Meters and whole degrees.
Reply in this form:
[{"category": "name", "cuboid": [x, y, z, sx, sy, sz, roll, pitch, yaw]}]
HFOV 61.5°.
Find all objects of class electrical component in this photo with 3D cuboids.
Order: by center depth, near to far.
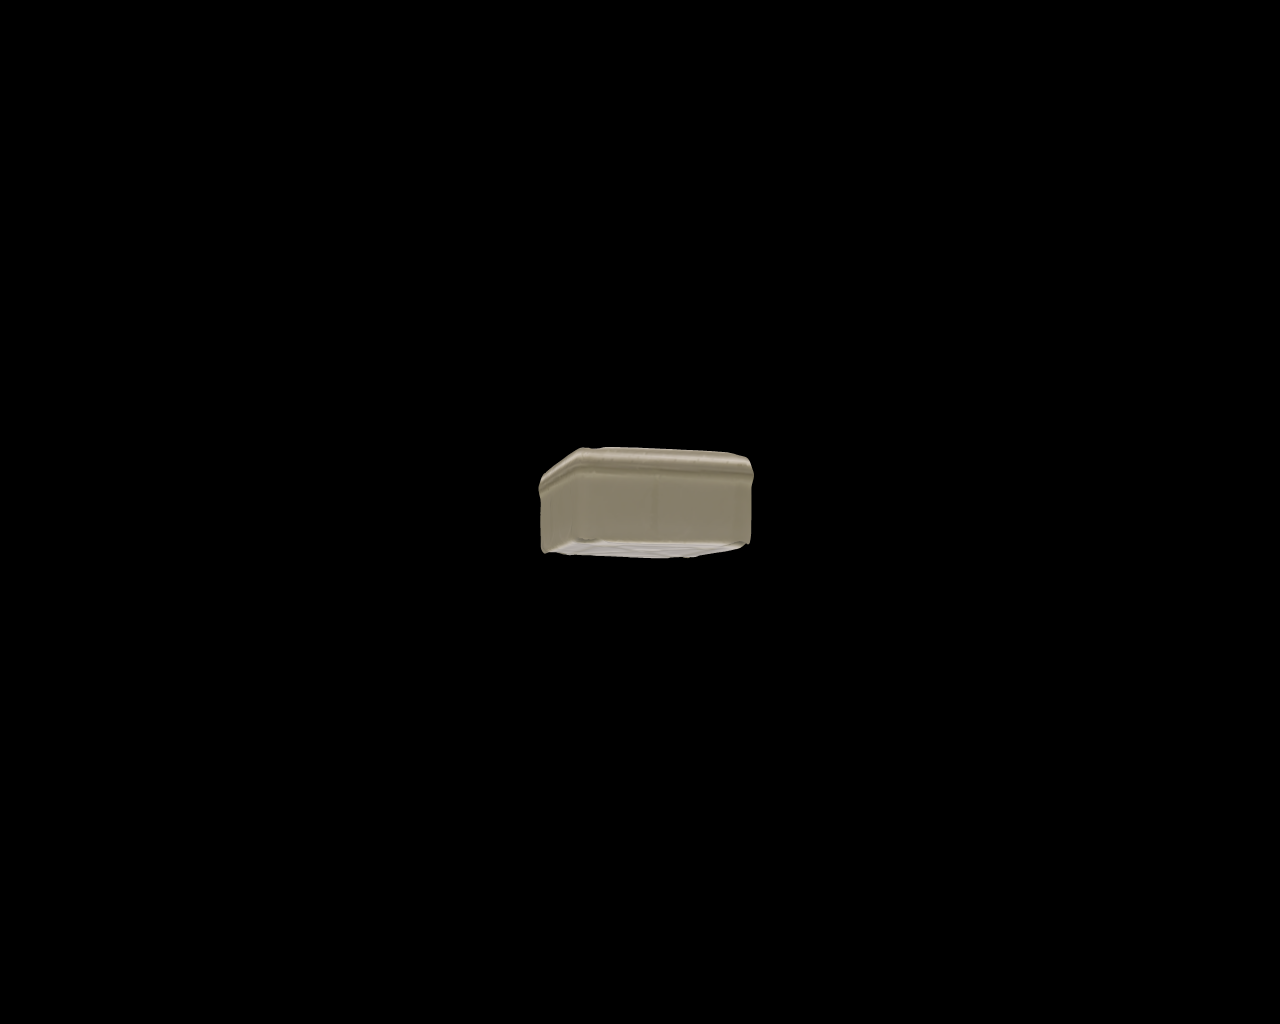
[{"category": "electrical component", "cuboid": [0.001, -0.003, 0.650, 0.109, 0.056, 0.108, 2, -7, -18]}]
